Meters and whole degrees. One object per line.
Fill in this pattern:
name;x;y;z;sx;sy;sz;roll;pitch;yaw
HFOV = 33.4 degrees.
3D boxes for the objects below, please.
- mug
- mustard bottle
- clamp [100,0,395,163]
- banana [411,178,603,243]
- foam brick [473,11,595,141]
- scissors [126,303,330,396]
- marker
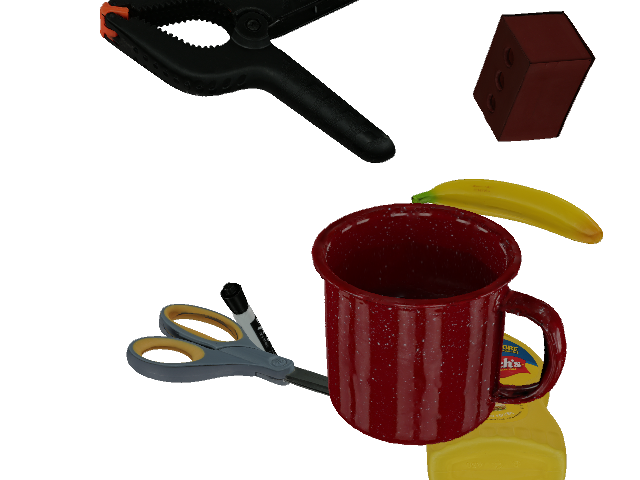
mug;0.054;0.041;0.488;0.117;0.081;0.093;11;31;22
mustard bottle;0.128;0.118;0.816;0.096;0.058;0.191;-3;25;6
clamp;-0.042;-0.127;0.721;0.209;0.164;0.036;0;-27;-11
banana;0.198;-0.032;1.104;0.198;0.037;0.069;11;39;23
foam brick;0.149;-0.115;0.754;0.051;0.053;0.078;-8;-38;-18
scissors;-0.046;0.090;0.707;0.202;0.016;0.096;24;31;36
marker;-0.059;0.081;0.937;0.020;0.121;0.020;-14;41;12
